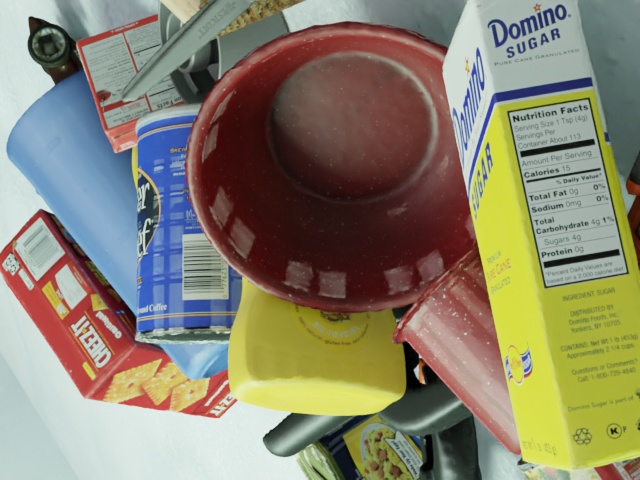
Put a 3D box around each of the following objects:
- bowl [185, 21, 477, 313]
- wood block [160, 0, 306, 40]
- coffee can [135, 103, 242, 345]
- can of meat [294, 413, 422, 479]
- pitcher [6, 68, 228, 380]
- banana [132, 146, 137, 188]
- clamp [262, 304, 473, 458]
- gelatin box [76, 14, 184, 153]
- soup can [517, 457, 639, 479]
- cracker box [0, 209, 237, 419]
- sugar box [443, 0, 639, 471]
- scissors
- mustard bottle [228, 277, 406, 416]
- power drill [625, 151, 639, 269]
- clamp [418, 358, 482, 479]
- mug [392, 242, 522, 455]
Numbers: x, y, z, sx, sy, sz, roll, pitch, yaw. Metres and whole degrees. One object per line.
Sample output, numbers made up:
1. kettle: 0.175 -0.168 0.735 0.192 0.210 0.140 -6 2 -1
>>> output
1. bowl: 0.016 -0.043 0.535 0.055 0.162 0.162 -87 -14 -57
2. wood block: -0.083 -0.209 0.572 0.206 0.090 0.090 47 152 31
3. coffee can: -0.066 -0.006 0.683 0.103 0.102 0.140 157 114 -67
4. can of meat: 0.042 0.161 0.743 0.102 0.083 0.058 61 157 0
5. pitcher: -0.121 -0.021 0.835 0.243 0.145 0.149 52 167 11
6. banana: -0.080 -0.014 0.754 0.198 0.069 0.037 58 -176 8
7. clamp: 0.038 0.055 0.649 0.210 0.036 0.164 -8 76 51
8. gelatin box: -0.124 -0.112 0.755 0.030 0.073 0.089 78 171 -62
9. soup can: 0.152 0.132 0.511 0.102 0.068 0.069 56 156 9
10. cracker box: -0.166 0.074 0.950 0.164 0.072 0.213 49 -171 27
11. sugar box: 0.088 -0.002 0.418 0.093 0.048 0.176 93 164 -80
12. scissors: -0.008 -0.114 0.486 0.096 0.016 0.202 40 115 5
13. mustard bottle: -0.004 0.001 0.612 0.058 0.096 0.191 132 141 -56
14. power drill: 0.181 0.013 0.335 0.188 0.057 0.184 51 159 27
15. clamp: 0.080 0.156 0.672 0.120 0.039 0.171 161 106 -79
16. mug: 0.102 0.038 0.498 0.081 0.093 0.117 48 117 15
